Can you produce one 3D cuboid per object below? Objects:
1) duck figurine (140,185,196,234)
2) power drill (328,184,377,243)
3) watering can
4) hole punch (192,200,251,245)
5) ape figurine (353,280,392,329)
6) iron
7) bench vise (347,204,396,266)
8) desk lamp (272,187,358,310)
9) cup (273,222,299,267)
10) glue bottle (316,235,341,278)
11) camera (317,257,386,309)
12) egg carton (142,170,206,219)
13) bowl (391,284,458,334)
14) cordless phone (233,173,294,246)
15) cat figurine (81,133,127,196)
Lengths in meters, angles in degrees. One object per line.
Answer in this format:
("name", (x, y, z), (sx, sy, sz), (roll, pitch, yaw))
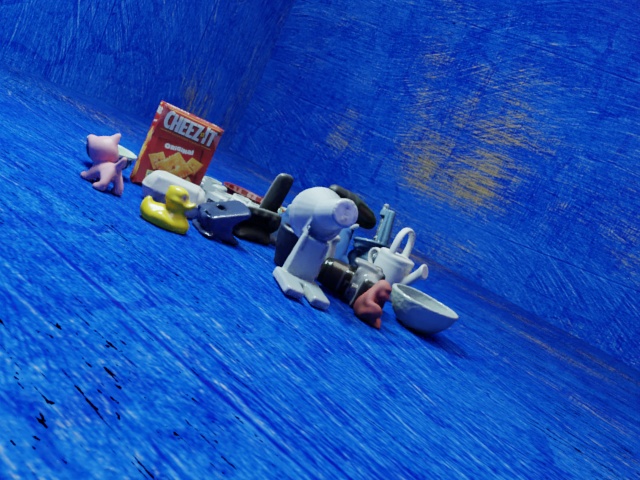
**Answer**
("duck figurine", (-0.301, -0.069, 1.151), (0.105, 0.086, 0.077), (24, 8, -13))
("power drill", (0.067, -0.043, 1.704), (0.231, 0.208, 0.075), (17, 12, -48))
("watering can", (0.206, 0.062, 1.517), (0.172, 0.194, 0.101), (28, 8, 14))
("hole punch", (-0.219, -0.051, 1.274), (0.101, 0.091, 0.108), (20, 10, -36))
("ape figurine", (0.116, 0.126, 1.183), (0.076, 0.092, 0.078), (30, 9, 29))
("iron", (-0.027, -0.024, 1.530), (0.259, 0.141, 0.118), (25, 8, -11))
("bench vise", (0.187, 0.013, 1.680), (0.206, 0.220, 0.122), (33, 10, 40))
("desk lamp", (-0.004, 0.003, 1.161), (0.118, 0.213, 0.202), (23, 8, -22))
("cup", (-0.054, 0.023, 1.304), (0.118, 0.095, 0.091), (22, 9, -30))
("glue bottle", (0.012, 0.005, 1.347), (0.078, 0.173, 0.037), (29, 8, 23))
("camera", (0.071, 0.083, 1.288), (0.136, 0.101, 0.143), (27, 8, 5))
("egg carton", (-0.341, -0.109, 1.344), (0.150, 0.069, 0.107), (24, 8, -13))
("bowl", (0.229, 0.170, 1.324), (0.167, 0.075, 0.167), (26, 8, -3))
("cordless phone", (-0.149, -0.093, 1.425), (0.093, 0.185, 0.148), (32, 10, 36))
("cat figurine", (-0.453, -0.172, 1.221), (0.127, 0.118, 0.067), (31, 10, 35))
